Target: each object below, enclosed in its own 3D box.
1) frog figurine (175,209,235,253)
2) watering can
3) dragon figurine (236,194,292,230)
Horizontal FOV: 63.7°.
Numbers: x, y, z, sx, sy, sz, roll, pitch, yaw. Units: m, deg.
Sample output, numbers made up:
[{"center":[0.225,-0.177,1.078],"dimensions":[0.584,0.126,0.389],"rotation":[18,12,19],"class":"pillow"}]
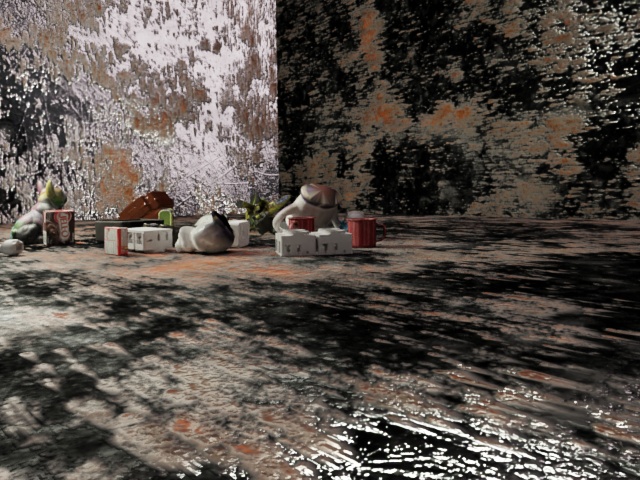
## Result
[{"center":[-0.317,0.000,1.399],"dimensions":[0.159,0.122,0.139],"rotation":[-36,12,3],"class":"frog figurine"},{"center":[0.005,-0.089,1.771],"dimensions":[0.348,0.106,0.220],"rotation":[0,-43,-35],"class":"watering can"},{"center":[-0.208,-0.107,2.140],"dimensions":[0.407,0.123,0.242],"rotation":[-13,-12,35],"class":"dragon figurine"}]
